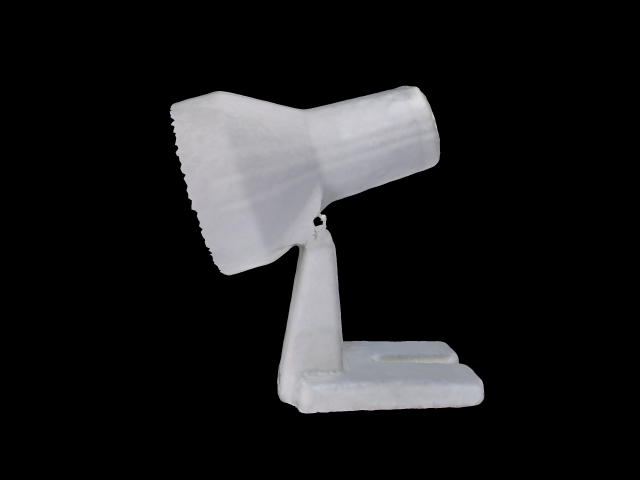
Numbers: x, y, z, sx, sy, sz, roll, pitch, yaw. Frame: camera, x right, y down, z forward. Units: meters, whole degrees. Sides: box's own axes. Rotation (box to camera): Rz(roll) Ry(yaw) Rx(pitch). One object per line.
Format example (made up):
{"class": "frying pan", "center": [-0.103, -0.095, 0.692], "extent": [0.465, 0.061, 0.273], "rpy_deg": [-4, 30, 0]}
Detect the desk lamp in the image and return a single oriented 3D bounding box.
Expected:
{"class": "desk lamp", "center": [0.004, 0.001, 0.400], "extent": [0.203, 0.213, 0.118], "rpy_deg": [-1, 7, -4]}
